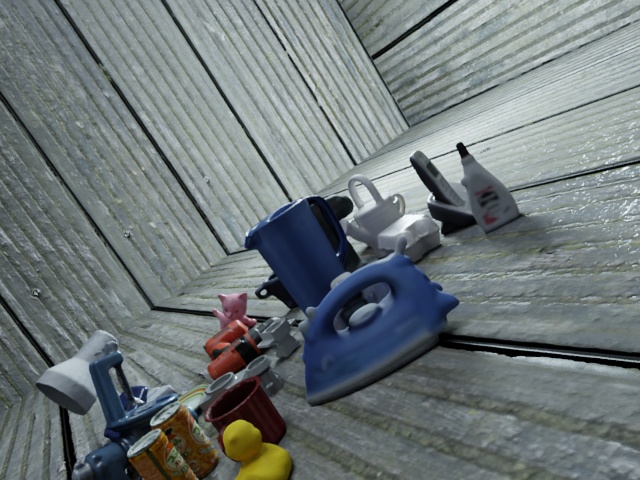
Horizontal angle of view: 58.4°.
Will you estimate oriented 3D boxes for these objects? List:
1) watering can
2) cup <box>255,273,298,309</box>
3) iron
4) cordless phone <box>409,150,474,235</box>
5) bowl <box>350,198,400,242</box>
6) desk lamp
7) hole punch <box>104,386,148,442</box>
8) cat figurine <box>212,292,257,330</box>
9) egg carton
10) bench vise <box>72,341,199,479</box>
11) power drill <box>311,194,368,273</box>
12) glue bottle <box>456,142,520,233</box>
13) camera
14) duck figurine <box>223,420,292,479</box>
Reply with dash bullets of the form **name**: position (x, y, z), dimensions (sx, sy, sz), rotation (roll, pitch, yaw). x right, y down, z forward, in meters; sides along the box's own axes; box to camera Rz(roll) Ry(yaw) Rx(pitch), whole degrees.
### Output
- **watering can**: position (0.122, -0.060, 1.313), dimensions (0.100, 0.194, 0.173), rotation (-23, 14, 44)
- **cup**: position (-0.086, 0.123, 1.354), dimensions (0.118, 0.095, 0.091), rotation (-35, 10, -13)
- **iron**: position (0.058, 0.114, 0.816), dimensions (0.258, 0.141, 0.118), rotation (-33, 10, 0)
- **cordless phone**: position (0.260, -0.121, 1.204), dimensions (0.094, 0.185, 0.148), rotation (-27, 12, 30)
- **bowl**: position (0.149, -0.040, 1.483), dimensions (0.167, 0.075, 0.167), rotation (-31, 10, 7)
- **desk lamp**: position (-0.471, 0.319, 1.250), dimensions (0.117, 0.213, 0.204), rotation (-22, 15, 46)
- **hole punch**: position (-0.378, 0.355, 1.142), dimensions (0.108, 0.091, 0.101), rotation (-25, 13, 37)
- **cat figurine**: position (-0.221, 0.180, 1.431), dimensions (0.127, 0.118, 0.067), rotation (-24, 13, 41)
- **egg carton**: position (0.187, -0.004, 1.202), dimensions (0.107, 0.069, 0.150), rotation (-35, 10, -13)
- **bench vise**: position (-0.311, 0.282, 0.911), dimensions (0.121, 0.220, 0.208), rotation (-28, 11, 23)
- **power drill**: position (0.012, 0.005, 1.296), dimensions (0.230, 0.208, 0.075), rotation (-39, 12, -34)
- **glue bottle**: position (0.293, -0.103, 1.048), dimensions (0.078, 0.173, 0.037), rotation (-30, 11, 15)
- **camera**: position (0.072, 0.093, 0.991), dimensions (0.143, 0.101, 0.136), rotation (-32, 10, 1)
- **duck figurine**: position (-0.086, 0.263, 0.697), dimensions (0.077, 0.086, 0.104), rotation (-32, 10, 2)
